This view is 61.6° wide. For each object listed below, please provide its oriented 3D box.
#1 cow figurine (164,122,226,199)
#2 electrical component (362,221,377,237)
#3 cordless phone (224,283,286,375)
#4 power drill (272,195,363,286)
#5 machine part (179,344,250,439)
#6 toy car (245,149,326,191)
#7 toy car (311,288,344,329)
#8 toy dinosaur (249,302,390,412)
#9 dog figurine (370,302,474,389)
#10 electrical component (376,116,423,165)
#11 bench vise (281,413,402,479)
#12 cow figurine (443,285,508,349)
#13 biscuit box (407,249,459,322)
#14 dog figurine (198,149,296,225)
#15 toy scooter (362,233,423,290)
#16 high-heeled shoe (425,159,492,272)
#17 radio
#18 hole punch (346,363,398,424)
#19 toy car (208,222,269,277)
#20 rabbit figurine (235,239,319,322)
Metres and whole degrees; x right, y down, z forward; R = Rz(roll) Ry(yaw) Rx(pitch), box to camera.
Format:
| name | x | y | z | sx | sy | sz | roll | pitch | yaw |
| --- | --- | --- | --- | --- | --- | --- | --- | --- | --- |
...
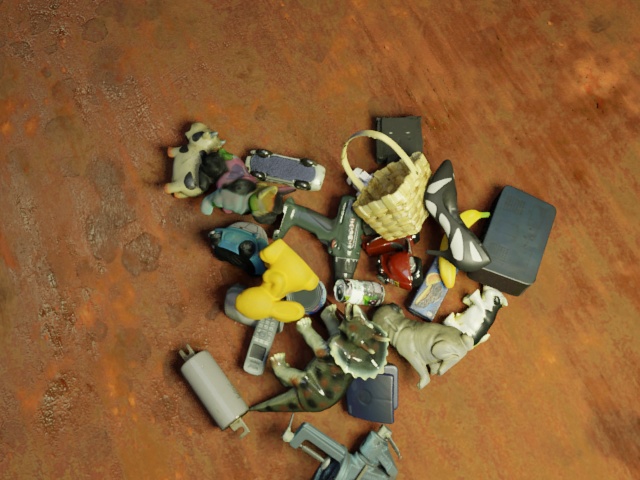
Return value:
| name | x | y | z | sx | sy | sz | roll | pitch | yaw |
| --- | --- | --- | --- | --- | --- | --- | --- | --- | --- |
| cow figurine | -0.307 | -0.201 | 1.328 | 0.127 | 0.085 | 0.195 | 0 | 75 | 12 |
| electrical component | 0.119 | -0.040 | 1.281 | 0.094 | 0.021 | 0.063 | -20 | 77 | 1 |
| cordless phone | -0.161 | 0.203 | 1.223 | 0.147 | 0.088 | 0.184 | 17 | 83 | 9 |
| power drill | -0.003 | -0.004 | 1.252 | 0.207 | 0.086 | 0.232 | 17 | 92 | 14 |
| machine part | -0.236 | 0.333 | 1.200 | 0.079 | 0.079 | 0.243 | -39 | 76 | -4 |
| toy car | -0.087 | -0.170 | 1.315 | 0.202 | 0.056 | 0.073 | 13 | 85 | 9 |
| toy car | 0.023 | 0.176 | 1.224 | 0.202 | 0.053 | 0.089 | 41 | 90 | 16 |
| toy dinosaur | 0.003 | 0.279 | 1.128 | 0.192 | 0.131 | 0.404 | 44 | 115 | 30 |
| dog figurine | 0.213 | 0.193 | 1.148 | 0.172 | 0.121 | 0.190 | -43 | 76 | 23 |
| electrical component | 0.192 | -0.231 | 1.301 | 0.115 | 0.058 | 0.134 | -2 | 76 | 7 |
| bench vise | 0.035 | 0.448 | 1.116 | 0.240 | 0.129 | 0.223 | 36 | 102 | -6 |
| cow figurine | 0.359 | 0.159 | 1.187 | 0.167 | 0.068 | 0.098 | -42 | 76 | -5 |
| biscuit box | 0.271 | 0.084 | 1.218 | 0.063 | 0.059 | 0.202 | 28 | 81 | 12 |
| dog figurine | -0.166 | -0.126 | 1.240 | 0.219 | 0.108 | 0.191 | -5 | 87 | 32 |
| toy scooter | 0.163 | 0.037 | 1.218 | 0.135 | 0.075 | 0.184 | -5 | 48 | 9 |
| high-heeled shoe | 0.300 | -0.057 | 1.129 | 0.145 | 0.086 | 0.248 | 3 | 78 | 36 |
| radio | 0.426 | 0.001 | 1.189 | 0.131 | 0.073 | 0.229 | 24 | 66 | 9 |
| hole punch | 0.111 | 0.327 | 1.152 | 0.116 | 0.092 | 0.142 | -1 | 96 | 7 |
| toy car | -0.177 | 0.010 | 1.266 | 0.162 | 0.109 | 0.103 | 22 | 57 | 21 |
| rabbit figurine | -0.097 | 0.108 | 1.149 | 0.173 | 0.122 | 0.162 | -41 | 87 | -15 |
